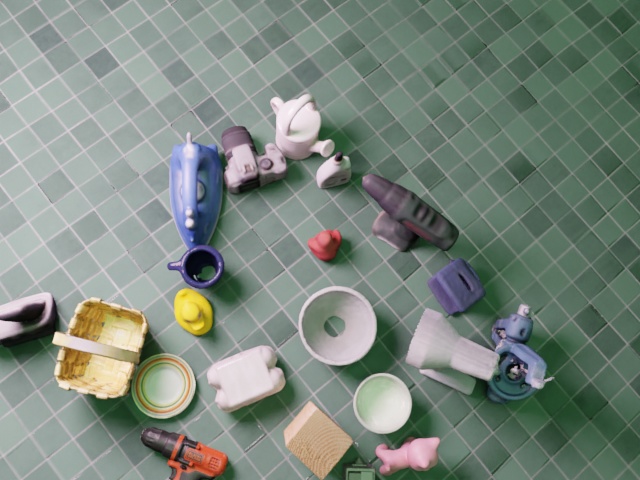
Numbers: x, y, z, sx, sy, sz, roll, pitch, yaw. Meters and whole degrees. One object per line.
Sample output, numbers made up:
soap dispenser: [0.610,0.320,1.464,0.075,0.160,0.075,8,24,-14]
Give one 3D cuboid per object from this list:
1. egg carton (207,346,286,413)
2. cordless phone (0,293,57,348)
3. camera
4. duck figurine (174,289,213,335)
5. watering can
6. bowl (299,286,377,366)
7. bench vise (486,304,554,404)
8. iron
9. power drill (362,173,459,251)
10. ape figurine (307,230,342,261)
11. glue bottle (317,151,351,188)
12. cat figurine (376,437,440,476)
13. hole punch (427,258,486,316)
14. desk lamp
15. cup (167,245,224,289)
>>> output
egg carton: [-0.154,0.288,1.197,0.150,0.069,0.107,-22,81,-9]
cordless phone: [-0.614,0.153,1.127,0.147,0.185,0.094,-20,80,-8]
camera: [-0.157,-0.191,1.280,0.143,0.100,0.137,-19,80,-8]
duck figurine: [-0.271,0.150,1.207,0.077,0.086,0.104,-28,82,-10]
watering can: [-0.040,-0.252,1.255,0.173,0.194,0.101,23,77,1]
bowl: [0.036,0.186,1.231,0.167,0.074,0.167,1,78,-5]
bench vise: [0.403,0.234,1.178,0.121,0.219,0.207,-2,78,-5]
iron: [-0.272,-0.097,1.230,0.118,0.141,0.258,-2,78,-5]
power drill: [0.176,-0.046,1.223,0.229,0.208,0.076,30,78,2]
ape figurine: [0.012,0.004,1.258,0.078,0.092,0.076,1,78,-4]
glue bottle: [0.035,-0.159,1.253,0.078,0.173,0.037,-13,79,-7]
cat figurine: [0.185,0.445,1.168,0.128,0.117,0.067,-16,80,-8]
hole punch: [0.306,0.098,1.264,0.101,0.091,0.108,-33,83,-10]
desk lamp: [0.265,0.232,1.170,0.203,0.213,0.118,24,77,1]
cup: [-0.260,0.064,1.221,0.118,0.095,0.092,1,78,-5]
